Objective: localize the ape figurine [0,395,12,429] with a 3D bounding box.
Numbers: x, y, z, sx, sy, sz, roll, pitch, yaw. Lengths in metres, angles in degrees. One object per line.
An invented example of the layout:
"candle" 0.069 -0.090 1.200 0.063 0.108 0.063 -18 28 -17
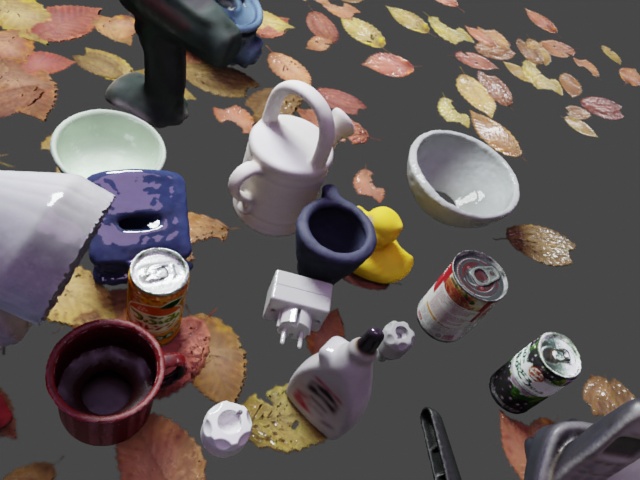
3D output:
"ape figurine" -0.295 0.119 0.462 0.076 0.092 0.077 2 53 -19

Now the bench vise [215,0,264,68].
"bench vise" -0.167 -0.363 0.805 0.208 0.219 0.121 9 51 -14

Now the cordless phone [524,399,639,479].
"cordless phone" 0.298 0.213 0.555 0.148 0.185 0.094 10 51 -13

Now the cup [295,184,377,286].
"cup" 0.006 0.002 0.668 0.092 0.095 0.117 4 52 -18

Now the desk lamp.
"desk lamp" -0.281 0.009 0.473 0.203 0.213 0.118 19 49 -6

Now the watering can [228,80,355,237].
"watering can" -0.032 -0.105 0.671 0.101 0.194 0.173 29 49 3

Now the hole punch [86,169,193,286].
"hole punch" -0.190 -0.014 0.607 0.109 0.091 0.101 -5 56 -24

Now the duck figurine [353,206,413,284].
"duck figurine" 0.074 -0.001 0.703 0.104 0.086 0.078 33 49 6

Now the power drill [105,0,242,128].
"power drill" -0.212 -0.252 0.708 0.229 0.208 0.076 28 49 1

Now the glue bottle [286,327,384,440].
"glue bottle" 0.021 0.124 0.526 0.078 0.173 0.037 40 50 12

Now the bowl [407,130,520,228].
"bowl" 0.191 -0.074 0.813 0.168 0.074 0.167 11 51 -13
